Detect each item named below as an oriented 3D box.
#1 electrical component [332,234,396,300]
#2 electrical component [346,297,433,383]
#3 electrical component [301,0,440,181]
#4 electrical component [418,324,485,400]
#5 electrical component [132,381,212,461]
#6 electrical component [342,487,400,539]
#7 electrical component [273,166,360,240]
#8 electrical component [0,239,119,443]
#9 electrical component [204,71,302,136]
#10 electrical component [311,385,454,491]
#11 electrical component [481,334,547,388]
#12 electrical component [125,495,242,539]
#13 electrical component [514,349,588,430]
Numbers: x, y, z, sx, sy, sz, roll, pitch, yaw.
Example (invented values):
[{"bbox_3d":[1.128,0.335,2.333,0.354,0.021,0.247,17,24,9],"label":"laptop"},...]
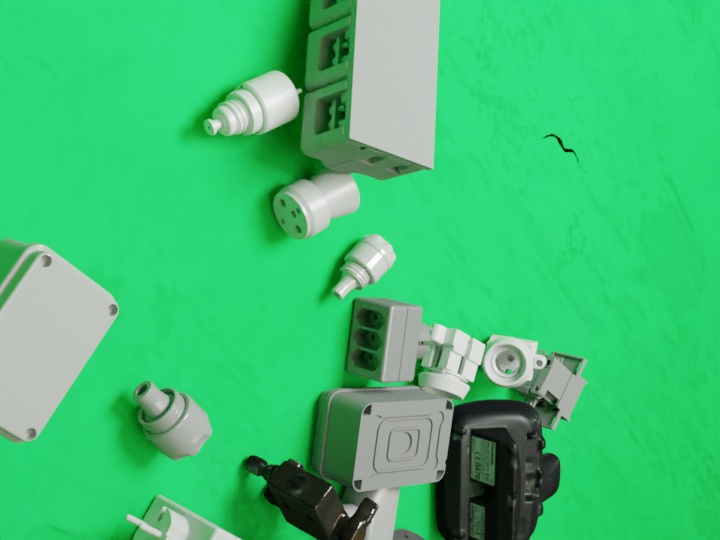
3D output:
[{"bbox_3d":[0.000,0.000,0.897,0.061,0.035,0.035,-47,126,-22],"label":"electrical component"},{"bbox_3d":[0.035,0.060,0.931,0.077,0.047,0.065,3,96,-42],"label":"electrical component"},{"bbox_3d":[0.007,-0.153,0.828,0.089,0.062,0.150,15,73,-41],"label":"electrical component"},{"bbox_3d":[0.081,0.086,0.979,0.066,0.048,0.055,30,70,-41],"label":"electrical component"},{"bbox_3d":[-0.141,0.106,0.785,0.043,0.043,0.062,-51,126,-22],"label":"electrical component"},{"bbox_3d":[-0.005,0.219,0.928,0.079,0.044,0.077,4,96,-42],"label":"electrical component"},{"bbox_3d":[-0.035,-0.054,0.848,0.055,0.045,0.045,-32,118,-33],"label":"electrical component"},{"bbox_3d":[-0.220,0.045,0.693,0.078,0.057,0.113,44,69,-38],"label":"electrical component"},{"bbox_3d":[-0.081,-0.119,0.797,0.078,0.040,0.040,-31,117,-34],"label":"electrical component"},{"bbox_3d":[0.019,0.142,0.926,0.113,0.057,0.078,3,96,-42],"label":"electrical component"},{"bbox_3d":[0.141,0.085,1.018,0.055,0.066,0.048,-11,109,-75],"label":"electrical component"},{"bbox_3d":[-0.137,0.195,0.778,0.076,0.083,0.047,40,71,-39],"label":"electrical component"},{"bbox_3d":[0.189,0.115,1.084,0.064,0.042,0.081,40,71,-37],"label":"electrical component"}]
